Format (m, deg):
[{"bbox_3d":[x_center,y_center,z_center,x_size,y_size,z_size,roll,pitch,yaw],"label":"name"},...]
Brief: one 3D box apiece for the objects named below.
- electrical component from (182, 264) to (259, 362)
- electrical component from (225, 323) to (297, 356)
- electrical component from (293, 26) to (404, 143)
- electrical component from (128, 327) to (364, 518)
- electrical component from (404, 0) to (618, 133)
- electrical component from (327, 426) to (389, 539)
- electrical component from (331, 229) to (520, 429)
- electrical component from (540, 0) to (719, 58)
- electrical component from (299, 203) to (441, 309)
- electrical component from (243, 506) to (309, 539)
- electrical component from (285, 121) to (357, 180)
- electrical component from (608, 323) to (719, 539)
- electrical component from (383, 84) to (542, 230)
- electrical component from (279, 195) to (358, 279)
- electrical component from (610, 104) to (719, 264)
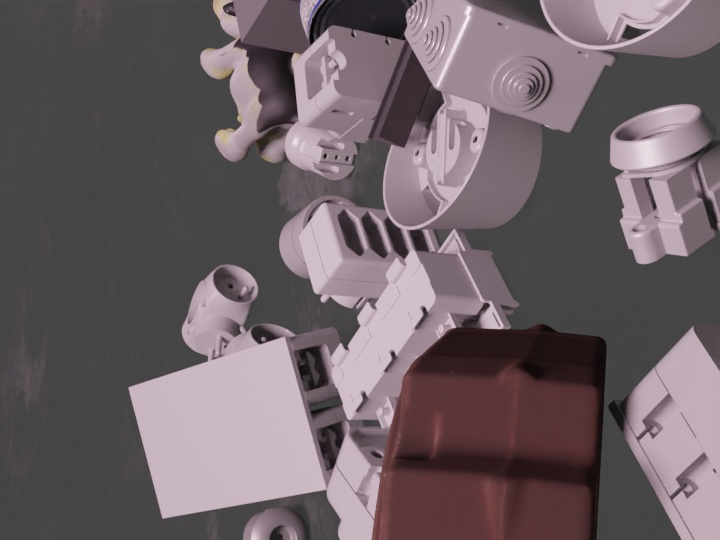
[{"bbox_3d":[-0.124,0.048,0.932,0.077,0.044,0.079,-55,25,40],"label":"electrical component"},{"bbox_3d":[-0.086,0.077,0.879,0.079,0.043,0.077,52,129,48],"label":"electrical component"},{"bbox_3d":[0.006,-0.119,0.711,0.056,0.089,0.050,-31,60,53],"label":"electrical component"},{"bbox_3d":[-0.083,0.115,0.802,0.186,0.060,0.105,-20,84,41],"label":"electrical component"},{"bbox_3d":[0.077,-0.121,0.579,0.099,0.100,0.048,-107,36,-57],"label":"electrical component"},{"bbox_3d":[0.021,0.150,0.684,0.095,0.054,0.059,46,125,51],"label":"electrical component"},{"bbox_3d":[0.035,0.043,0.667,0.121,0.063,0.078,-58,41,37],"label":"electrical component"},{"bbox_3d":[0.142,-0.151,0.518,0.099,0.064,0.099,-13,75,57],"label":"electrical component"},{"bbox_3d":[0.000,0.000,0.711,0.075,0.083,0.047,-51,45,42],"label":"electrical component"},{"bbox_3d":[-0.071,0.208,0.837,0.062,0.048,0.048,157,114,-63],"label":"electrical component"},{"bbox_3d":[-0.029,-0.091,0.813,0.046,0.040,0.040,33,114,49],"label":"electrical component"},{"bbox_3d":[0.184,0.105,0.376,0.060,0.105,0.186,-58,41,37],"label":"electrical component"},{"bbox_3d":[0.059,-0.070,0.641,0.099,0.064,0.099,-13,75,57],"label":"electrical component"},{"bbox_3d":[-0.027,-0.022,0.788,0.047,0.055,0.055,-24,66,59],"label":"electrical component"},{"bbox_3d":[0.144,-0.043,0.497,0.048,0.066,0.055,12,130,58],"label":"electrical component"}]
